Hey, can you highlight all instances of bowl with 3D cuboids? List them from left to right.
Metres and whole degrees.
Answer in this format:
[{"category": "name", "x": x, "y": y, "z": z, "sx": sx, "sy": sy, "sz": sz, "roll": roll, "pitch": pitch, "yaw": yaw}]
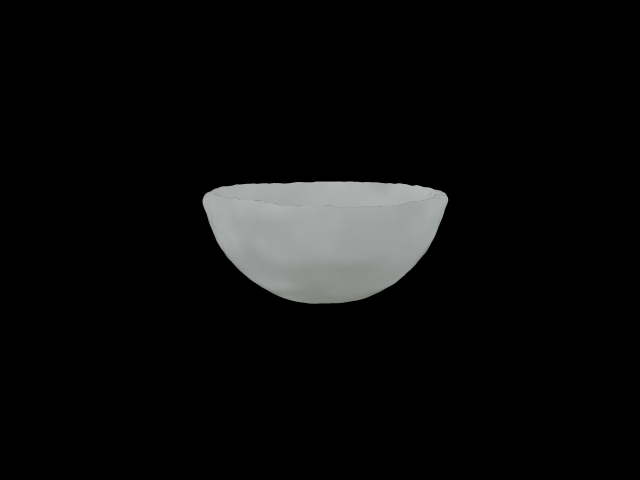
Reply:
[{"category": "bowl", "x": 0.004, "y": 0.001, "z": 0.400, "sx": 0.167, "sy": 0.075, "sz": 0.167, "roll": 0, "pitch": 11, "yaw": 0}]
